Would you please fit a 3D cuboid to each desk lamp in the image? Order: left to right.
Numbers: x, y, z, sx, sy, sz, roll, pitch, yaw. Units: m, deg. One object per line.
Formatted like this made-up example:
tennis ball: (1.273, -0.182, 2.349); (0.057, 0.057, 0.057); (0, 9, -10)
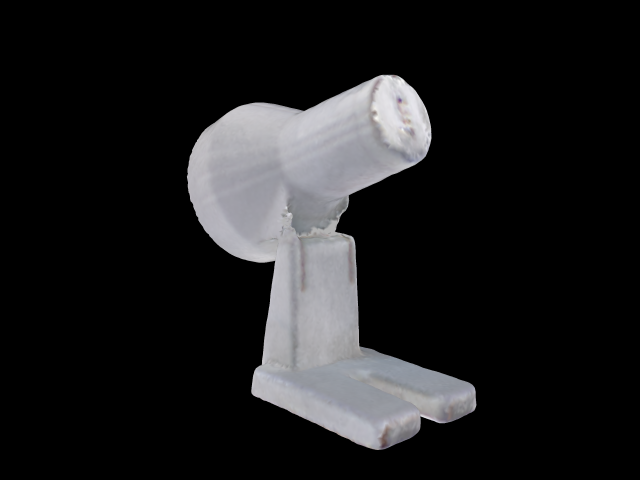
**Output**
desk lamp: (0.004, 0.001, 0.400); (0.118, 0.213, 0.202); (-6, 9, -42)
